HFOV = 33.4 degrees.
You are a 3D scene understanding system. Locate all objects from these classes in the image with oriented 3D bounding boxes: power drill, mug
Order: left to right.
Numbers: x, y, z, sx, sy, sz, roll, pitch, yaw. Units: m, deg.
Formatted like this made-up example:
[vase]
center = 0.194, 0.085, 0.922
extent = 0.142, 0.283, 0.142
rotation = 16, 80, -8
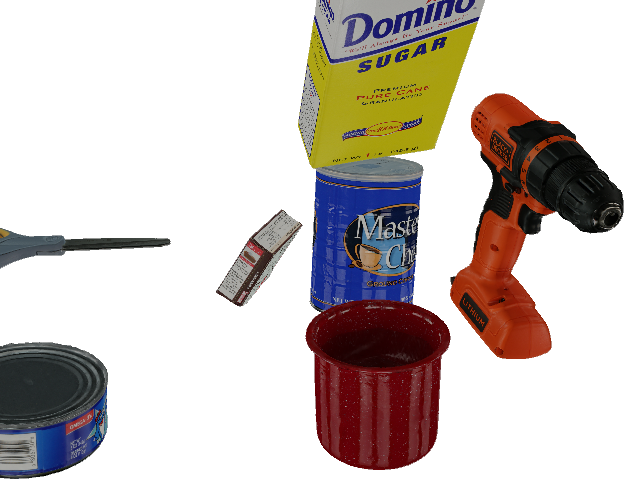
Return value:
[mug]
center = 0.043, 0.091, 0.711
extent = 0.093, 0.081, 0.117
rotation = 12, 28, 26
[power drill]
center = 0.164, -0.002, 0.841
extent = 0.057, 0.188, 0.184
rotation = -3, 31, -18

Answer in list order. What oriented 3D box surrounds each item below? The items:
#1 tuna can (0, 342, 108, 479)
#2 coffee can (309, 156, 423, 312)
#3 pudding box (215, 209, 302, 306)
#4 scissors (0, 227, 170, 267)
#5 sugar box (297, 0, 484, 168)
[tuna can]
center = -0.155, 0.088, 0.562
extent = 0.086, 0.034, 0.086
rotation = 3, 23, -1
[coffee can]
center = 0.043, -0.005, 1.028
extent = 0.103, 0.140, 0.103
rotation = 2, 15, -1
[pudding box]
center = -0.073, 0.021, 1.298
extent = 0.039, 0.090, 0.113
rotation = 34, 26, 2
[scissors]
center = -0.233, 0.011, 0.871
extent = 0.202, 0.016, 0.096
rotation = 4, 24, 8
[sugar box]
center = 0.041, -0.115, 0.665
extent = 0.093, 0.048, 0.176
rotation = -11, -26, -12
